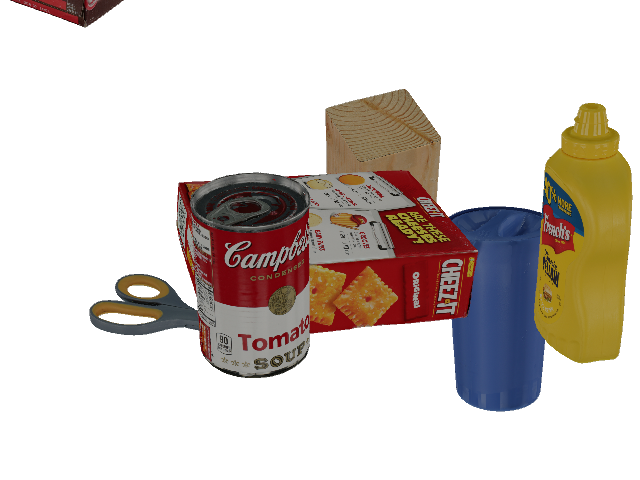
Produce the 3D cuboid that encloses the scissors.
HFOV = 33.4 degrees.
[{"bbox_3d":[-0.117,0.066,1.021,0.201,0.016,0.096,2,33,-5],"label":"scissors"}]

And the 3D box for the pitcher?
[{"bbox_3d":[0.233,0.083,1.343,0.149,0.243,0.145,1,21,12],"label":"pitcher"}]

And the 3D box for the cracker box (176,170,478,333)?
[{"bbox_3d":[-0.002,0.008,0.885,0.213,0.072,0.164,-4,28,-16],"label":"cracker box"}]

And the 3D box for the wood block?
[{"bbox_3d":[0.063,-0.042,1.112,0.090,0.206,0.091,-16,47,-14],"label":"wood block"}]

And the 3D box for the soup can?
[{"bbox_3d":[-0.040,0.021,0.624,0.068,0.102,0.068,0,29,0],"label":"soup can"}]

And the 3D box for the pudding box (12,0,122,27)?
[{"bbox_3d":[-0.188,-0.210,0.809,0.090,0.039,0.113,21,37,9],"label":"pudding box"}]

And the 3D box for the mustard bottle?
[{"bbox_3d":[0.199,-0.010,0.806,0.058,0.192,0.096,-6,26,-7],"label":"mustard bottle"}]
